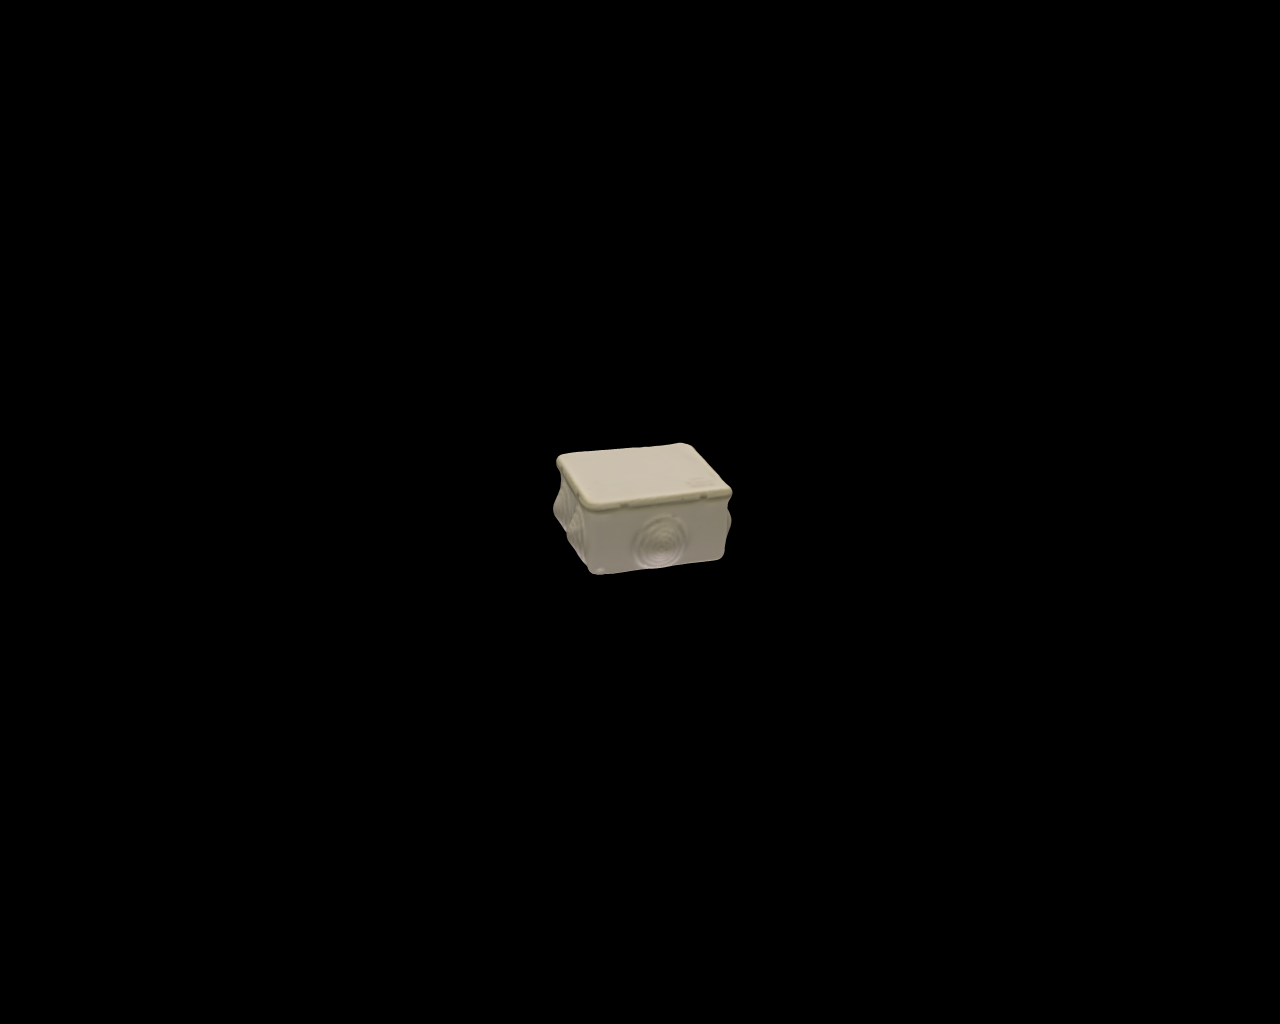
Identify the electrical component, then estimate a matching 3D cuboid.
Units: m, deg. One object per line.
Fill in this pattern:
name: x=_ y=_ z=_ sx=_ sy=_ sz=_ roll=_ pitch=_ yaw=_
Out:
electrical component: x=0.001 y=-0.003 z=0.650 sx=0.100 sy=0.048 sz=0.100 roll=-6 pitch=23 yaw=-14
